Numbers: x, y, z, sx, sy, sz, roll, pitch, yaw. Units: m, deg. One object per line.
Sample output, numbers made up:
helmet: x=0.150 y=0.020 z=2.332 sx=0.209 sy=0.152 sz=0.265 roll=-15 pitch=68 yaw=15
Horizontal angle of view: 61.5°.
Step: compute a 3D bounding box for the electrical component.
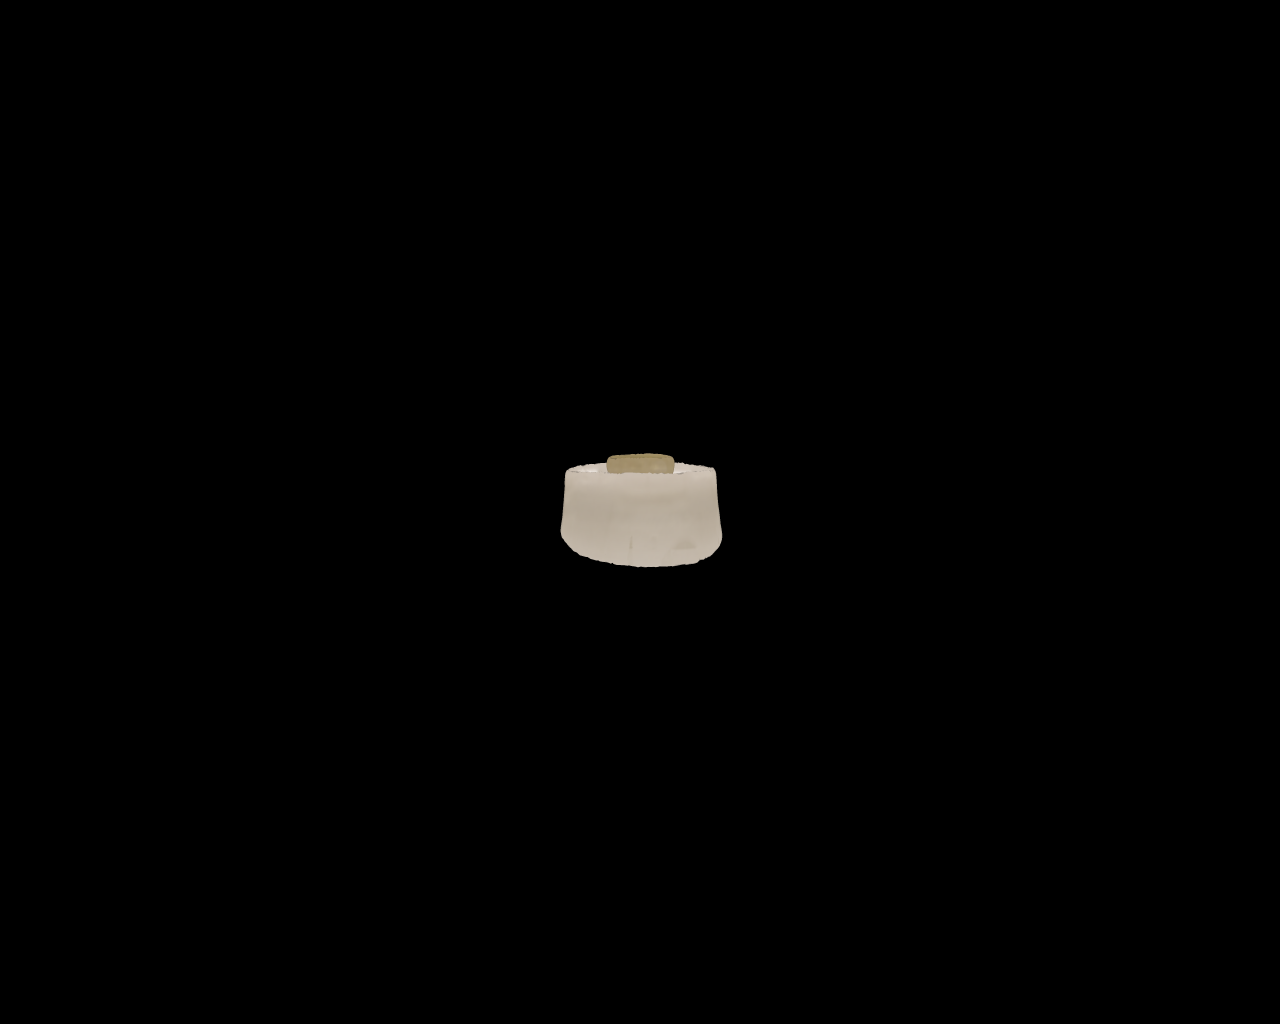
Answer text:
electrical component: x=0.001 y=-0.003 z=0.650 sx=0.099 sy=0.064 sz=0.099 roll=0 pitch=6 yaw=0
